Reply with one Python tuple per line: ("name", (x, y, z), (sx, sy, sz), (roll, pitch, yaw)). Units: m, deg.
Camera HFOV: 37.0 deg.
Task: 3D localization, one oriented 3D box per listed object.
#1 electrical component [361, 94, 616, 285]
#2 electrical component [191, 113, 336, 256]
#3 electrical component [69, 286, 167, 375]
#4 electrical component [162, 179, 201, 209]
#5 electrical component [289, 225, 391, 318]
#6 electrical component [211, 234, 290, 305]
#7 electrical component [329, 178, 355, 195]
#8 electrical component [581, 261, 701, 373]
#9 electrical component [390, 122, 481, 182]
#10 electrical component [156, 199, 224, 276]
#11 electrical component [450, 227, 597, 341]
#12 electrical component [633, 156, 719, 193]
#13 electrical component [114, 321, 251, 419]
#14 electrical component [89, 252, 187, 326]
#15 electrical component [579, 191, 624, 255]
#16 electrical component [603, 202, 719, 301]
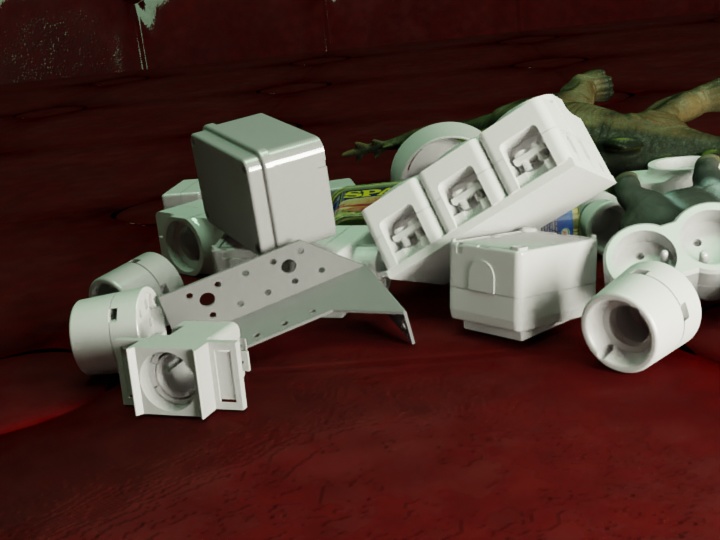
("electrical component", (0.087, -0.054, 0.750), (0.150, 0.061, 0.089), (-32, -18, 24))
("electrical component", (-0.072, -0.062, 0.772), (0.057, 0.078, 0.113), (-19, 26, -24))
("electrical component", (-0.157, 0.041, 0.701), (0.047, 0.055, 0.055), (-8, 16, 8))
("electrical component", (-0.143, -0.060, 1.043), (0.077, 0.047, 0.065), (-3, 17, 11))
("electrical component", (0.000, 0.000, 0.790), (0.076, 0.047, 0.083), (0, 17, 21))
("electrical component", (-0.069, -0.004, 0.816), (0.062, 0.061, 0.096), (-2, 25, 15))
("electrical component", (-0.041, -0.047, 0.963), (0.083, 0.047, 0.075), (-8, 17, -7))
("electrical component", (0.162, 0.028, 0.625), (0.055, 0.055, 0.047), (10, 26, 43))
("electrical component", (0.078, -0.081, 0.953), (0.099, 0.099, 0.064), (-7, 23, -1))
("electrical component", (-0.131, -0.027, 0.924), (0.089, 0.050, 0.056), (10, 23, 42))
("electrical component", (0.113, 0.007, 0.711), (0.096, 0.061, 0.062), (-9, 13, -41))
("electrical component", (0.264, -0.060, 0.877), (0.089, 0.055, 0.050), (-4, 17, 8))
("electrical component", (-0.102, 0.058, 0.645), (0.081, 0.042, 0.064), (0, 14, 20))
("electrical component", (-0.160, 0.021, 0.769), (0.055, 0.055, 0.047), (7, 25, 39))
("electrical component", (0.192, -0.039, 0.852), (0.045, 0.045, 0.055), (-8, 16, -6))
("electrical component", (0.228, -0.004, 0.701), (0.138, 0.073, 0.052), (-17, 60, 5))
